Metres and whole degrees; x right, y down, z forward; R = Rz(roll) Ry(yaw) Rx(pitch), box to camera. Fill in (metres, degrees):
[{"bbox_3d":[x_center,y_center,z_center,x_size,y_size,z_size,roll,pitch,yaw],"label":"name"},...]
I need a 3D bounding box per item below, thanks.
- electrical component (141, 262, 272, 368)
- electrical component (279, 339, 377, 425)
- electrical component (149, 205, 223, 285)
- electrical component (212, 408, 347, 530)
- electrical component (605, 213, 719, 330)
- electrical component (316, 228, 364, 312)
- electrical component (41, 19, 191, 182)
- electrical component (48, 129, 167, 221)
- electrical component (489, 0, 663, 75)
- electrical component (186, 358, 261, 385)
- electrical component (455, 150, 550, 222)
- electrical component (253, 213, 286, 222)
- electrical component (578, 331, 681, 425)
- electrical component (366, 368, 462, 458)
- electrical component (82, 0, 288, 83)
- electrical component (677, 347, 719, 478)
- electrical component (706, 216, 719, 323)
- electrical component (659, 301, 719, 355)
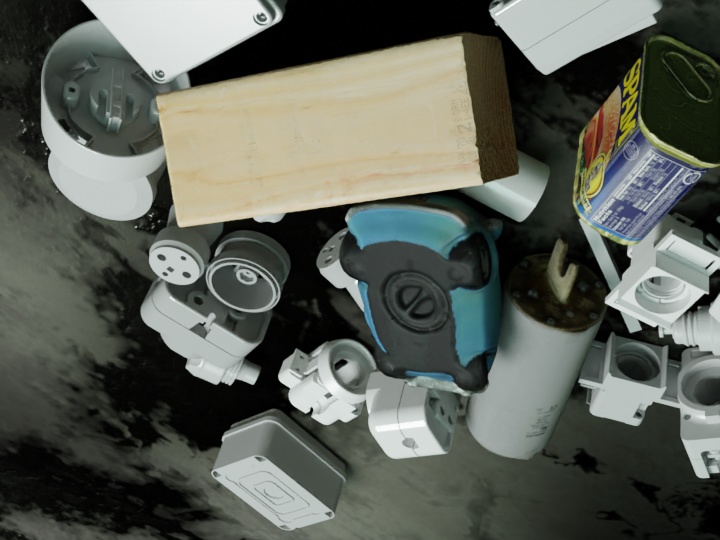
[{"bbox_3d":[-0.131,0.037,0.900,0.095,0.053,0.059,33,135,-16],"label":"electrical component"},{"bbox_3d":[-0.022,0.093,0.923,0.078,0.058,0.057,35,137,-18],"label":"electrical component"},{"bbox_3d":[-0.136,-0.022,0.841,0.045,0.055,0.045,9,137,9],"label":"electrical component"},{"bbox_3d":[-0.077,0.194,1.043,0.078,0.057,0.113,-25,123,36],"label":"electrical component"},{"bbox_3d":[0.210,-0.002,0.744,0.042,0.063,0.081,25,137,-9],"label":"electrical component"},{"bbox_3d":[0.000,0.000,0.828,0.045,0.045,0.055,-28,121,37],"label":"electrical component"},{"bbox_3d":[-0.167,-0.112,0.731,0.099,0.099,0.064,24,143,-8],"label":"electrical component"},{"bbox_3d":[-0.184,-0.079,0.797,0.080,0.051,0.080,11,140,9],"label":"electrical component"},{"bbox_3d":[0.121,-0.158,0.614,0.096,0.061,0.061,-27,122,37],"label":"electrical component"},{"bbox_3d":[-0.119,0.081,0.951,0.062,0.043,0.043,25,137,-11],"label":"electrical component"},{"bbox_3d":[0.083,-0.070,0.730,0.081,0.043,0.043,26,136,-9],"label":"electrical component"},{"bbox_3d":[-0.066,-0.066,0.789,0.035,0.035,0.061,16,134,1],"label":"electrical component"},{"bbox_3d":[0.212,0.088,0.854,0.081,0.042,0.063,14,141,4],"label":"electrical component"},{"bbox_3d":[0.044,0.105,0.885,0.059,0.095,0.053,-11,130,27],"label":"electrical component"},{"bbox_3d":[-0.114,-0.186,0.663,0.109,0.056,0.108,-20,126,33],"label":"electrical component"},{"bbox_3d":[0.272,0.102,0.813,0.050,0.089,0.055,-10,130,26],"label":"electrical component"},{"bbox_3d":[0.268,-0.005,0.732,0.075,0.047,0.083,49,148,26],"label":"electrical component"},{"bbox_3d":[0.261,0.043,0.792,0.078,0.040,0.040,-3,134,21],"label":"electrical component"}]
